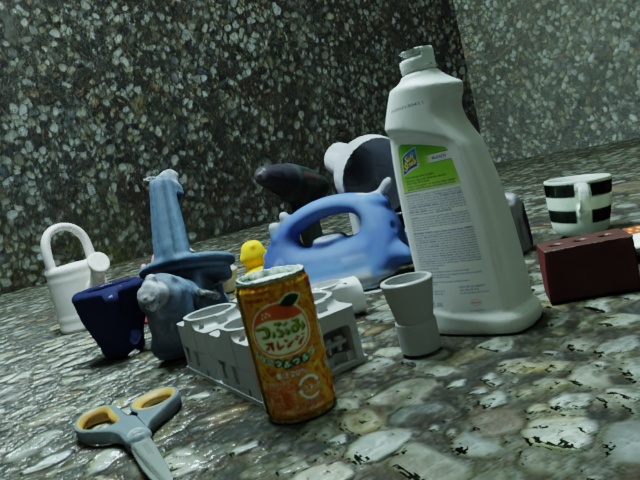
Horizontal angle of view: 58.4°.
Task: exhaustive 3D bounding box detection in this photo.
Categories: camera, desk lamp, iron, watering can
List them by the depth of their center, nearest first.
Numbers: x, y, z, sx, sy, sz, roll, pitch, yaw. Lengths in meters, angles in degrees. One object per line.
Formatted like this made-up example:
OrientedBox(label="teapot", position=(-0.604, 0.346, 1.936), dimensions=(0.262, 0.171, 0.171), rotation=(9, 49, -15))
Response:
OrientedBox(label="camera", position=(0.243, -0.033, 0.832), dimensions=(0.137, 0.101, 0.142), rotation=(-19, 8, -39))
OrientedBox(label="iron", position=(0.008, 0.003, 0.833), dimensions=(0.257, 0.141, 0.119), rotation=(-12, 7, 17))
OrientedBox(label="desk lamp", position=(0.071, -0.061, 0.935), dimensions=(0.118, 0.213, 0.203), rotation=(-16, 7, -17))
OrientedBox(label="watering can", position=(-0.437, 0.062, 1.039), dimensions=(0.172, 0.194, 0.101), rotation=(-12, 7, 17))

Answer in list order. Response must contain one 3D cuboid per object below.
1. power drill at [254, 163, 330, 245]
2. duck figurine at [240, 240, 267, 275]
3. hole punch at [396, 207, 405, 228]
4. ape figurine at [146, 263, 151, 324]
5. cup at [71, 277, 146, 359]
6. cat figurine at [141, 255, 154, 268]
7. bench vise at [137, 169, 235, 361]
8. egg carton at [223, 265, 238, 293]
OrientedBox(label="power drill", position=(-0.038, -0.053, 1.129), dimensions=(0.075, 0.208, 0.230), rotation=(-11, 7, 26))
OrientedBox(label="duck figurine", position=(-0.109, 0.044, 0.985), dimensions=(0.077, 0.086, 0.104), rotation=(-15, 6, -14))
OrientedBox(label="hole punch", position=(0.143, -0.032, 1.091), dimensions=(0.109, 0.091, 0.101), rotation=(-15, 6, -10))
OrientedBox(label="ape figurine", position=(-0.274, 0.084, 0.954), dimensions=(0.078, 0.092, 0.076), rotation=(-14, 6, 1))
OrientedBox(label="cup", position=(-0.257, 0.103, 0.729), dimensions=(0.092, 0.095, 0.117), rotation=(-16, 7, -22))
OrientedBox(label="cat figurine", position=(-0.311, 0.060, 1.132), dimensions=(0.067, 0.118, 0.128), rotation=(-11, 7, 21))
OrientedBox(label="bench vise", position=(-0.165, 0.020, 0.696), dimensions=(0.121, 0.220, 0.207), rotation=(-15, 6, -12))
OrientedBox(label="egg carton", position=(-0.226, 0.073, 1.056), dimensions=(0.149, 0.069, 0.107), rotation=(-7, 9, 46))
